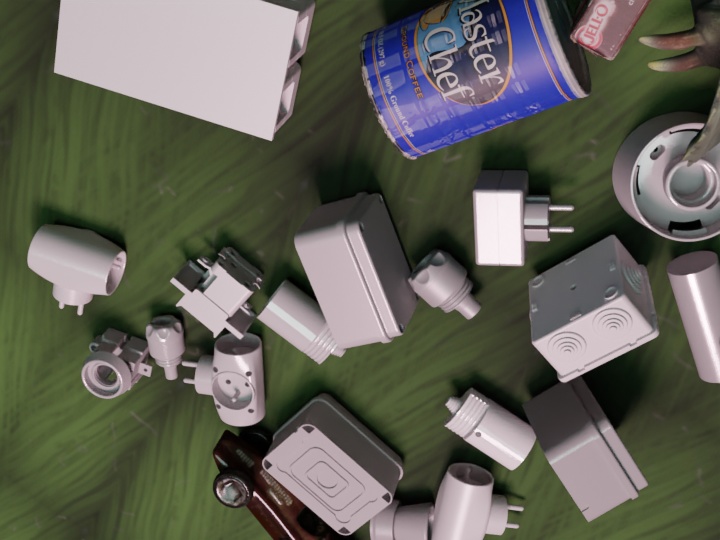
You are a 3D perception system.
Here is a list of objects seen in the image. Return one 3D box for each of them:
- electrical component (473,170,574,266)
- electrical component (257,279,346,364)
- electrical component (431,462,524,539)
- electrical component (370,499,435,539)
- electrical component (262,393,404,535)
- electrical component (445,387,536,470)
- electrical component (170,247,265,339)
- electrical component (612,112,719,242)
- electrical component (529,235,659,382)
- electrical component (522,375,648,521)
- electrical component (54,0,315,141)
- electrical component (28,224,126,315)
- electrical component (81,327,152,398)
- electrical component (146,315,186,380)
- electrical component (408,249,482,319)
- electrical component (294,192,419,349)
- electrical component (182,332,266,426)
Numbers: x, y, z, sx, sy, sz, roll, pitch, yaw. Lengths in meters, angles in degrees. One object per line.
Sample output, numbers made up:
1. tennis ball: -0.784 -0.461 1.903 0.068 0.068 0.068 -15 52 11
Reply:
1. electrical component: 0.133 -0.042 0.861 0.077 0.047 0.065 2 116 14
2. electrical component: -0.047 0.049 0.957 0.081 0.043 0.043 38 119 -6
3. electrical component: 0.112 0.225 1.000 0.079 0.043 0.077 8 107 -9
4. electrical component: 0.041 0.242 1.029 0.055 0.045 0.045 2 116 14
5. electrical component: -0.024 0.180 1.008 0.113 0.057 0.078 42 118 -8
6. electrical component: 0.112 0.138 0.958 0.081 0.043 0.043 33 119 -3
7. electrical component: -0.123 0.018 0.962 0.081 0.042 0.064 41 118 -8
8. electrical component: 0.247 -0.070 0.822 0.099 0.064 0.099 1 106 4
9. electrical component: 0.182 0.028 0.855 0.100 0.099 0.048 -31 117 26
10. electrical component: 0.187 0.145 0.900 0.057 0.113 0.078 -32 105 7
11. electrical component: -0.138 -0.187 0.853 0.186 0.060 0.105 18 119 6
12. electrical component: -0.262 0.005 0.991 0.077 0.044 0.079 19 119 5
13. electrical component: -0.232 0.090 1.019 0.066 0.055 0.048 20 119 5
14. electrical component: -0.181 0.075 1.010 0.035 0.035 0.061 4 119 13
15. electrical component: 0.075 0.015 0.907 0.062 0.043 0.043 42 118 -9
16. electrical component: 0.000 0.000 0.900 0.057 0.078 0.113 -13 112 23
17. electrical component: -0.129 0.100 1.003 0.079 0.044 0.077 6 117 13
